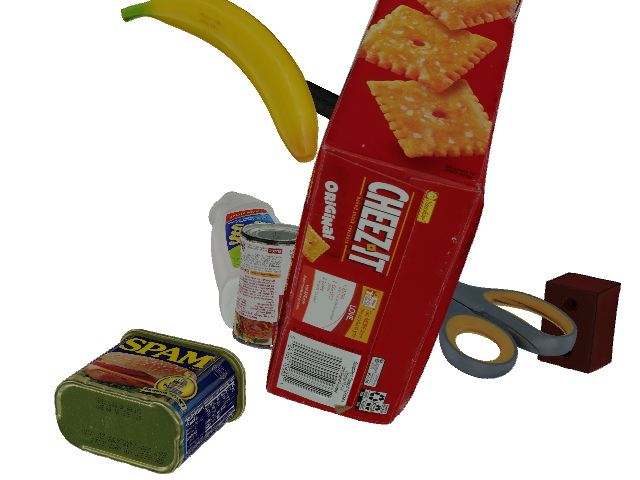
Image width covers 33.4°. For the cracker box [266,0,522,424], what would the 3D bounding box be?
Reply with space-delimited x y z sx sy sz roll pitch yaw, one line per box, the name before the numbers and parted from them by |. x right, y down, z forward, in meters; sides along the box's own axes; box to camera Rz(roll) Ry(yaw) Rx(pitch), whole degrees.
cracker box | 0.044 -0.043 0.520 0.072 0.164 0.213 17 46 4

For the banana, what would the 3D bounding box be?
banana | -0.063 -0.141 0.835 0.198 0.069 0.037 39 -6 14

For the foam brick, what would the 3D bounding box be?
foam brick | 0.234 0.074 0.968 0.053 0.078 0.051 13 17 36

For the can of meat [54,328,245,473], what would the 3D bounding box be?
can of meat | -0.114 0.106 0.715 0.102 0.057 0.083 10 22 22

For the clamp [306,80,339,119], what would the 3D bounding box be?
clamp | 0.048 -0.116 1.062 0.120 0.039 0.171 -8 41 -17

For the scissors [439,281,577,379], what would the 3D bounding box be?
scissors | 0.072 0.040 0.719 0.202 0.016 0.096 21 37 31

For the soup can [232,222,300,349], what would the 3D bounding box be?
soup can | -0.044 0.040 0.978 0.068 0.102 0.068 5 15 -1

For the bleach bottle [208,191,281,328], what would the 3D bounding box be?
bleach bottle | -0.086 0.008 1.212 0.102 0.068 0.251 -7 28 -14
